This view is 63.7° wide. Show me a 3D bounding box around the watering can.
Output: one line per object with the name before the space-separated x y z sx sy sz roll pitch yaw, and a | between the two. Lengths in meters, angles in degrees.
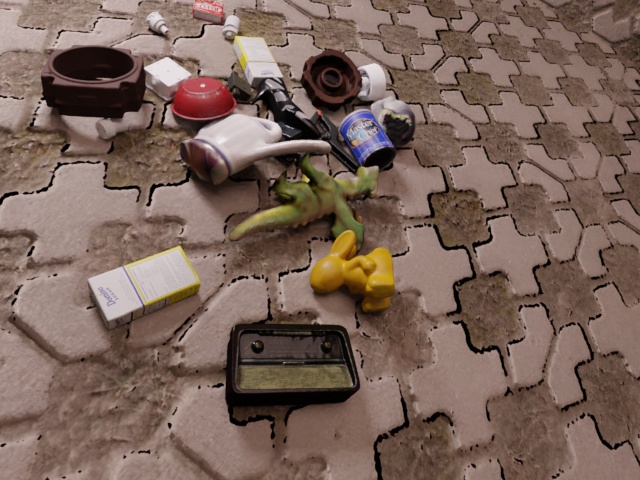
watering can | -0.164 -0.207 1.147 0.350 0.101 0.228 22 48 35

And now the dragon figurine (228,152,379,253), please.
dragon figurine | 0.004 -0.059 1.165 0.243 0.120 0.418 41 57 0

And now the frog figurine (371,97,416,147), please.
frog figurine | 0.205 -0.339 1.460 0.135 0.122 0.163 61 11 -25
